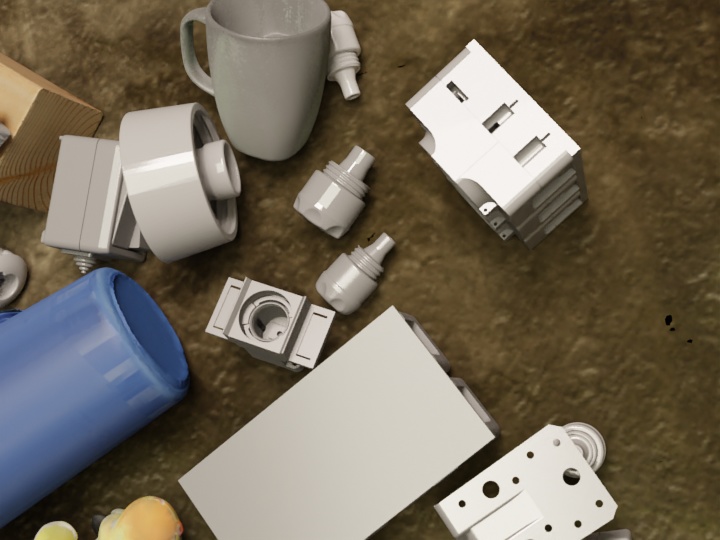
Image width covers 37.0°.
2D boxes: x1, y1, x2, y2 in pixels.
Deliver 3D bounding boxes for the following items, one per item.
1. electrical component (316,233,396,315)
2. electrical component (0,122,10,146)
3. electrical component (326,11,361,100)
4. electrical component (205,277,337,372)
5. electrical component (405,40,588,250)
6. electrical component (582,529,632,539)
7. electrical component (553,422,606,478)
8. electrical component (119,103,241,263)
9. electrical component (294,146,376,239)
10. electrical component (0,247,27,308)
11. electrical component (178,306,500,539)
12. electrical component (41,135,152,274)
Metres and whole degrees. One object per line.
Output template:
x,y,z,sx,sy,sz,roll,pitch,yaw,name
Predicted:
0.000,0.000,0.744,0.035,0.035,0.061,44,93,15,electrical component
-0.273,-0.083,0.725,0.043,0.043,0.081,44,96,15,electrical component
-0.015,-0.151,0.764,0.035,0.035,0.061,-21,82,12,electrical component
-0.058,0.040,0.738,0.081,0.063,0.042,18,73,15,electrical component
0.087,-0.068,0.668,0.062,0.150,0.089,-42,76,6,electrical component
0.174,0.197,0.670,0.077,0.047,0.065,-11,81,13,electrical component
0.137,0.115,0.681,0.035,0.061,0.035,-2,83,14,electrical component
-0.117,-0.064,0.746,0.060,0.108,0.108,-13,81,7,electrical component
-0.014,-0.057,0.749,0.043,0.043,0.062,36,92,15,electrical component
-0.288,-0.002,0.814,0.062,0.048,0.048,31,92,25,electrical component
-0.011,0.125,0.719,0.186,0.060,0.105,-39,76,8,electrical component
-0.184,-0.044,0.782,0.061,0.062,0.096,8,86,15,electrical component
